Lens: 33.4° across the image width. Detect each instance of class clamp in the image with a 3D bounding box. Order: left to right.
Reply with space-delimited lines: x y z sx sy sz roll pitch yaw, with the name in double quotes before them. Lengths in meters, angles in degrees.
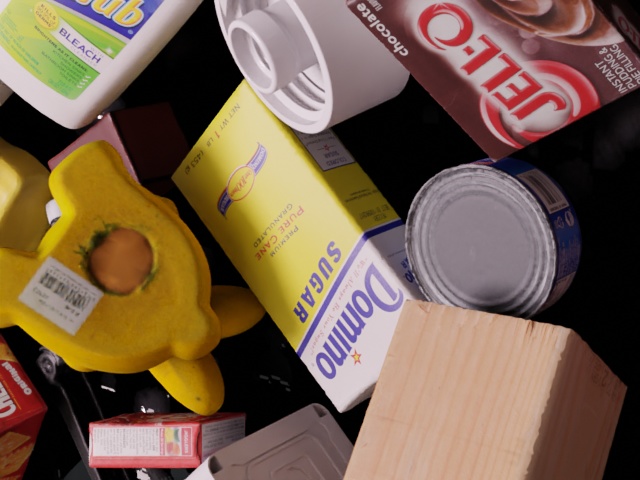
"clamp" -0.187 0.100 0.794 0.210 0.036 0.165 29 117 30

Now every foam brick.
"foam brick" -0.128 -0.048 0.694 0.078 0.051 0.053 -28 85 41

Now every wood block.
"wood block" 0.062 0.143 0.497 0.091 0.090 0.206 9 71 37

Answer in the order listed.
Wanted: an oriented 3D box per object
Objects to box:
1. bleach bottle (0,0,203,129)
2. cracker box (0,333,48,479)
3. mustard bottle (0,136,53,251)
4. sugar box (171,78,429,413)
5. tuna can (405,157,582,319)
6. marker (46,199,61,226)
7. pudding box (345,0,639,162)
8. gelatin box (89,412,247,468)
"bleach bottle" -0.104 -0.164 0.582 0.102 0.068 0.251 42 136 -10
"cracker box" -0.300 0.128 0.847 0.164 0.071 0.214 53 142 16
"mustard bottle" -0.283 -0.060 0.814 0.192 0.058 0.096 39 121 25
"sugar box" -0.004 0.001 0.609 0.176 0.048 0.093 54 129 16
"tuna can" 0.088 0.001 0.540 0.086 0.033 0.086 12 110 37
"marker" -0.171 0.026 0.748 0.020 0.020 0.121 -42 57 39
"pudding box" 0.082 -0.098 0.479 0.090 0.039 0.113 -29 117 39
"gelatin box" -0.094 0.125 0.675 0.073 0.089 0.030 -3 85 15
